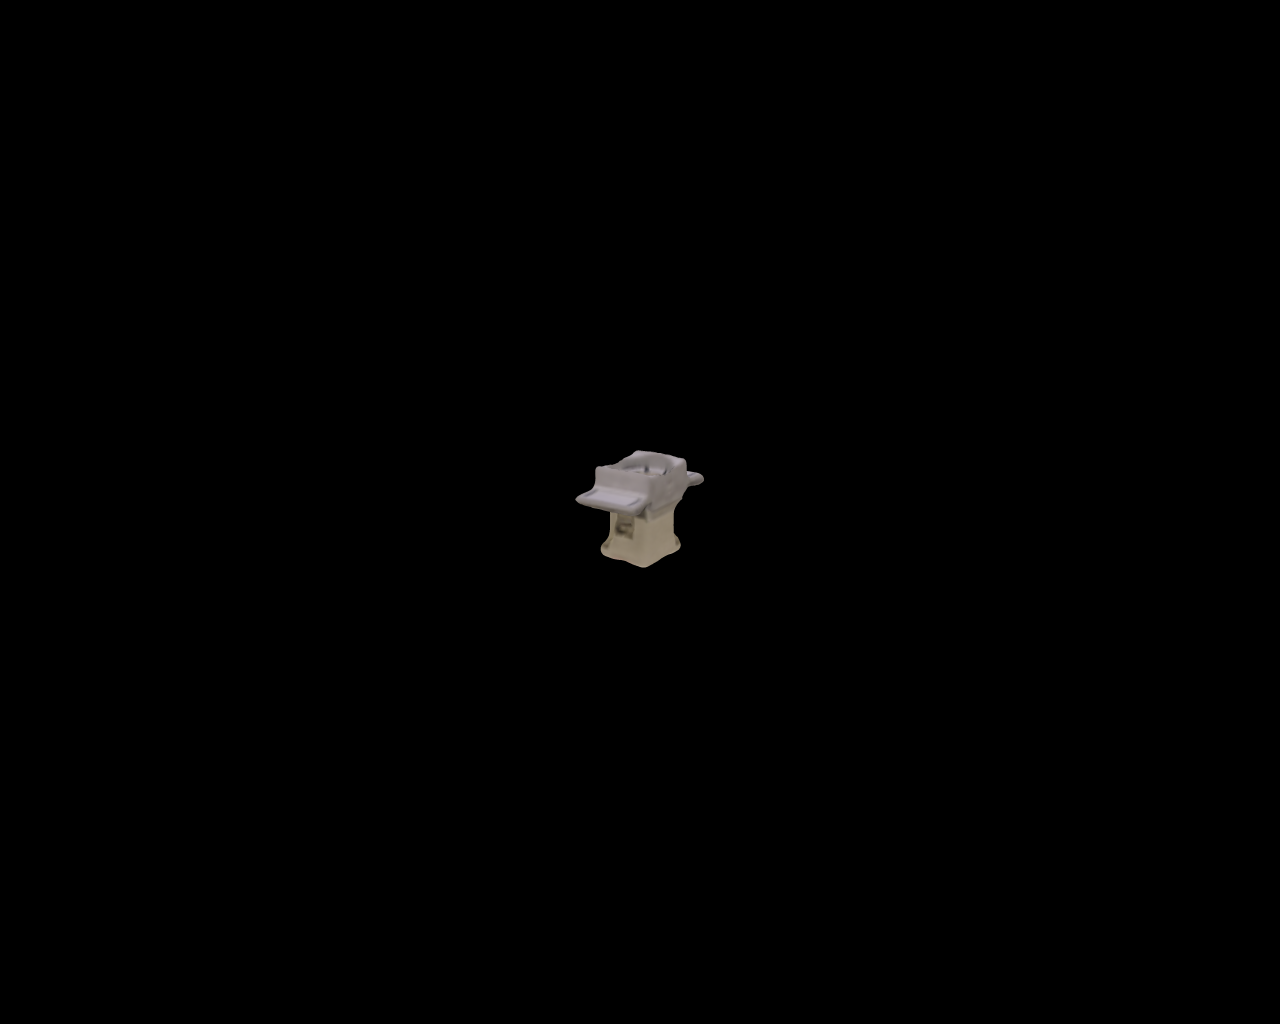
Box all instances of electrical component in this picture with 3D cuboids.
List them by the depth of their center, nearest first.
[{"bbox_3d":[0.001,-0.003,0.650,0.042,0.063,0.081,14,24,33],"label":"electrical component"}]
